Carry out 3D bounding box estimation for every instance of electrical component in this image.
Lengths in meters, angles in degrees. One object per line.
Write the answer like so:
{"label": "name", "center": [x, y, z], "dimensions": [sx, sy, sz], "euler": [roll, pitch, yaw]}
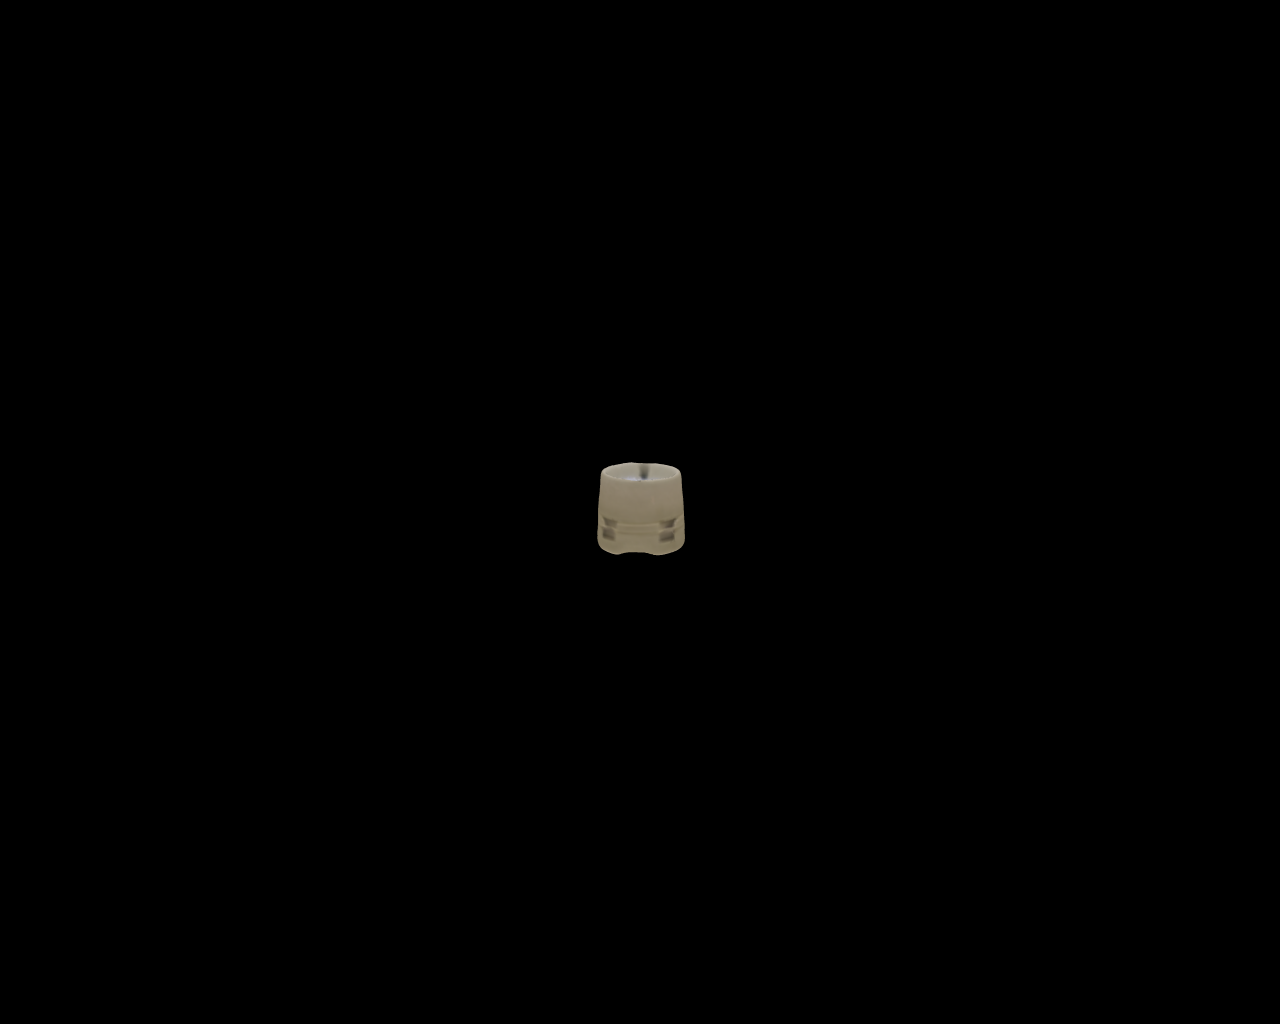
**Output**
{"label": "electrical component", "center": [0.001, -0.003, 0.650], "dimensions": [0.055, 0.047, 0.055], "euler": [0, 16, 0]}
